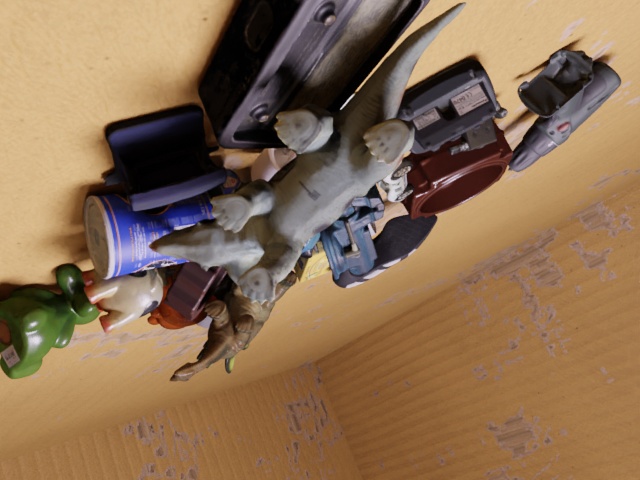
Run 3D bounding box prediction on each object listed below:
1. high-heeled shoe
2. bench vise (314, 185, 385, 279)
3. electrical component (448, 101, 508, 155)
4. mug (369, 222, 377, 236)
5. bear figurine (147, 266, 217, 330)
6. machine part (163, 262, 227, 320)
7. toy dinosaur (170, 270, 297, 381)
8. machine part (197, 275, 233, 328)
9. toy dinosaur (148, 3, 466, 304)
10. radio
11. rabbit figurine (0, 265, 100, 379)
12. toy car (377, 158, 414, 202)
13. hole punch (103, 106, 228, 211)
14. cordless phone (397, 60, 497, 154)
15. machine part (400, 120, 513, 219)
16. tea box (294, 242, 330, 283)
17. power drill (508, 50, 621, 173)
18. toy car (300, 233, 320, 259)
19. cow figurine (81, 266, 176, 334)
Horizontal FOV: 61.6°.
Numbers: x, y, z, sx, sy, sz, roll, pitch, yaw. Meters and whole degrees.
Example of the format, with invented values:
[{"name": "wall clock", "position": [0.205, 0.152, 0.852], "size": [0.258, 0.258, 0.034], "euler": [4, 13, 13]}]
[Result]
[{"name": "high-heeled shoe", "position": [0.138, 0.029, 1.146], "size": [0.249, 0.086, 0.145], "euler": [-25, 162, -2]}, {"name": "bench vise", "position": [-0.004, -0.010, 0.920], "size": [0.241, 0.129, 0.223], "euler": [-17, 141, 4]}, {"name": "electrical component", "position": [0.253, -0.187, 0.873], "size": [0.102, 0.078, 0.045], "euler": [-15, -175, -13]}, {"name": "mug", "position": [0.050, -0.023, 1.032], "size": [0.107, 0.109, 0.081], "euler": [-17, 178, 15]}, {"name": "bear figurine", "position": [-0.262, 0.104, 1.005], "size": [0.120, 0.132, 0.196], "euler": [-5, 177, -22]}, {"name": "machine part", "position": [-0.178, 0.042, 0.849], "size": [0.179, 0.056, 0.179], "euler": [-56, -177, 4]}, {"name": "toy dinosaur", "position": [-0.135, 0.121, 1.011], "size": [0.198, 0.105, 0.471], "euler": [-58, 174, 36]}, {"name": "machine part", "position": [-0.226, 0.129, 1.150], "size": [0.079, 0.079, 0.243], "euler": [-15, 160, -28]}, {"name": "toy dinosaur", "position": [-0.005, -0.066, 0.567], "size": [0.405, 0.131, 0.192], "euler": [-39, -173, 15]}, {"name": "radio", "position": [-0.018, -0.179, 0.512], "size": [0.131, 0.073, 0.229], "euler": [-12, 158, -39]}, {"name": "rabbit figurine", "position": [-0.408, 0.104, 0.829], "size": [0.159, 0.121, 0.170], "euler": [-42, 174, 30]}, {"name": "toy car", "position": [0.112, -0.116, 0.871], "size": [0.056, 0.073, 0.201], "euler": [-29, 164, 3]}, {"name": "hole punch", "position": [-0.168, -0.075, 0.605], "size": [0.142, 0.092, 0.115], "euler": [-23, 167, -17]}, {"name": "cordless phone", "position": [0.186, -0.181, 0.810], "size": [0.147, 0.088, 0.184], "euler": [-28, 174, 8]}, {"name": "machine part", "position": [0.246, -0.125, 1.009], "size": [0.201, 0.087, 0.201], "euler": [-25, 163, -1]}, {"name": "tea box", "position": [-0.003, 0.023, 1.145], "size": [0.098, 0.068, 0.169], "euler": [-20, 161, -15]}, {"name": "power drill", "position": [0.395, -0.214, 0.904], "size": [0.232, 0.086, 0.207], "euler": [-43, 150, 18]}, {"name": "toy car", "position": [-0.048, -0.037, 0.779], "size": [0.161, 0.109, 0.103], "euler": [66, 45, -82]}, {"name": "cow figurine", "position": [-0.270, 0.055, 0.777], "size": [0.127, 0.085, 0.195], "euler": [-21, -164, -19]}]
